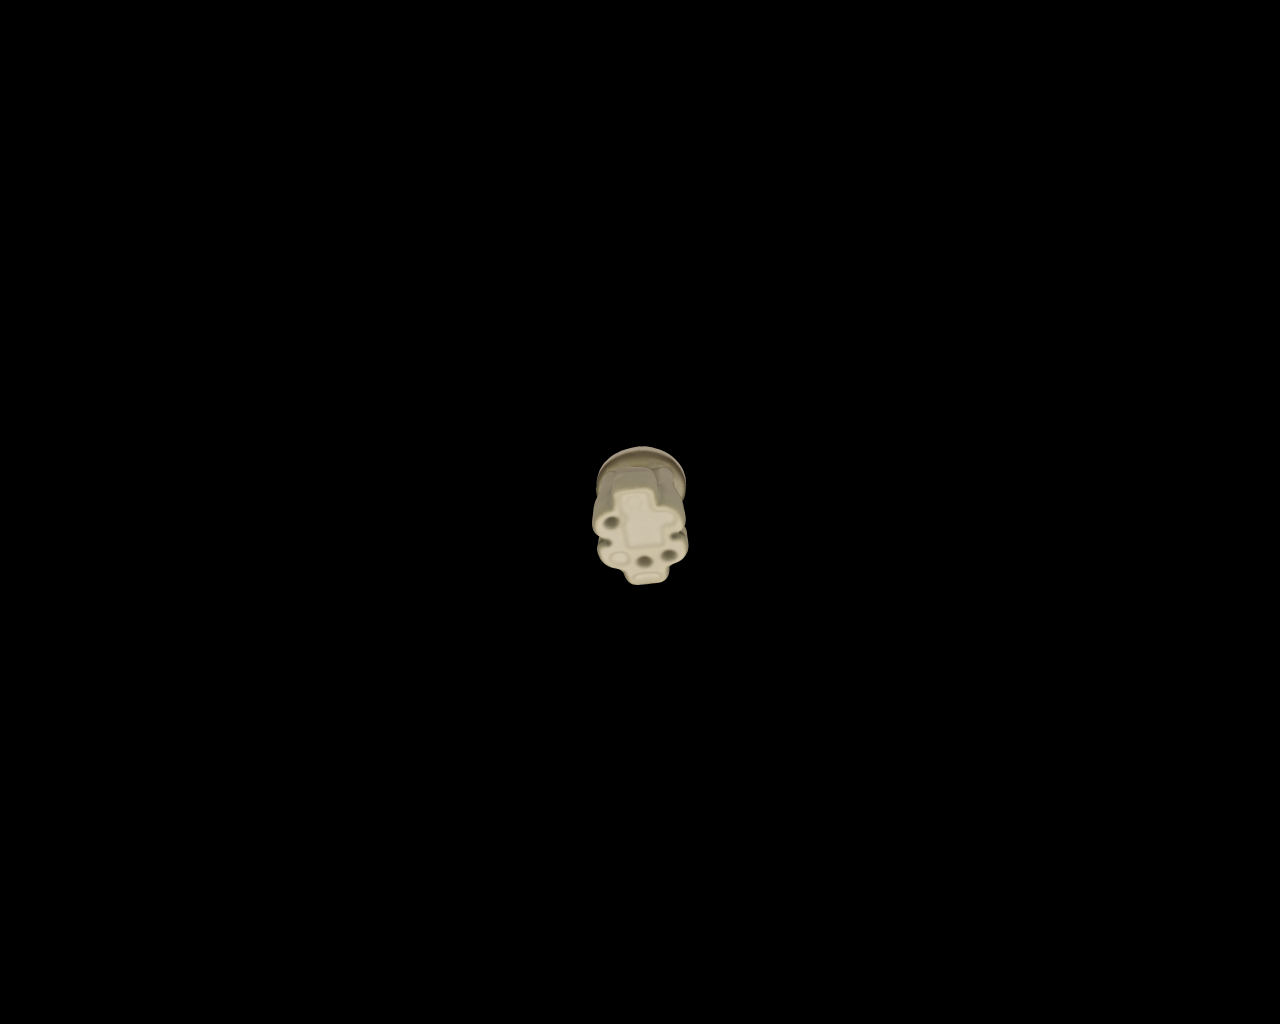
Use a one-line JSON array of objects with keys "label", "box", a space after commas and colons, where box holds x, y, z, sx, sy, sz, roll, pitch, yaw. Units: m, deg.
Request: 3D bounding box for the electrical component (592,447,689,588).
[{"label": "electrical component", "box": [0.001, -0.003, 0.650, 0.058, 0.078, 0.057, -5, 39, 5]}]
